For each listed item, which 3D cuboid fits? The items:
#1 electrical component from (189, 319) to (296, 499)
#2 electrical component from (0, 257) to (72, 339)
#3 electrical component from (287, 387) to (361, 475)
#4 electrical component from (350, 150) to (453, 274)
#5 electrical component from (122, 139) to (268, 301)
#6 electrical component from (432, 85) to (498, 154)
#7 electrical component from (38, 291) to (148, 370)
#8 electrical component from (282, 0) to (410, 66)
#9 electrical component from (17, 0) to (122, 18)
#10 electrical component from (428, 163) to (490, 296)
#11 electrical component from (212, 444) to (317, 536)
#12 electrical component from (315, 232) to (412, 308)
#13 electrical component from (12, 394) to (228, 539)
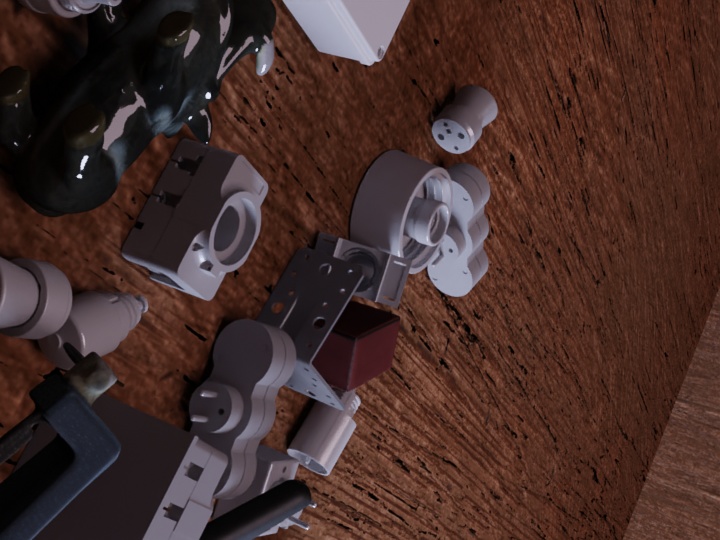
[{"bbox_3d":[-0.102,0.102,0.796,0.074,0.052,0.138,24,86,-63],"label":"electrical component"},{"bbox_3d":[-0.190,0.014,0.584,0.055,0.045,0.045,16,92,-63],"label":"electrical component"},{"bbox_3d":[-0.027,0.138,0.968,0.081,0.043,0.043,-59,150,-23],"label":"electrical component"},{"bbox_3d":[0.045,-0.049,0.966,0.108,0.060,0.108,-40,140,-46],"label":"electrical component"},{"bbox_3d":[-0.103,-0.032,0.705,0.089,0.056,0.050,-64,152,-14],"label":"electrical component"},{"bbox_3d":[0.100,-0.144,1.028,0.055,0.045,0.045,-52,147,-33],"label":"electrical component"},{"bbox_3d":[-0.160,0.032,0.656,0.078,0.040,0.040,-27,129,-54],"label":"electrical component"},{"bbox_3d":[-0.006,-0.222,0.769,0.108,0.056,0.108,-65,152,-12],"label":"electrical component"},{"bbox_3d":[-0.147,-0.145,0.547,0.035,0.061,0.035,-40,139,-46],"label":"electrical component"},{"bbox_3d":[0.090,-0.031,1.070,0.074,0.052,0.138,-44,142,-43],"label":"electrical component"},{"bbox_3d":[-0.070,0.187,0.881,0.047,0.077,0.065,15,93,-63],"label":"electrical component"},{"bbox_3d":[0.000,0.000,0.906,0.064,0.081,0.042,10,98,-86],"label":"electrical component"},{"bbox_3d":[-0.170,0.174,0.654,0.186,0.105,0.060,-64,152,-14],"label":"electrical component"}]
